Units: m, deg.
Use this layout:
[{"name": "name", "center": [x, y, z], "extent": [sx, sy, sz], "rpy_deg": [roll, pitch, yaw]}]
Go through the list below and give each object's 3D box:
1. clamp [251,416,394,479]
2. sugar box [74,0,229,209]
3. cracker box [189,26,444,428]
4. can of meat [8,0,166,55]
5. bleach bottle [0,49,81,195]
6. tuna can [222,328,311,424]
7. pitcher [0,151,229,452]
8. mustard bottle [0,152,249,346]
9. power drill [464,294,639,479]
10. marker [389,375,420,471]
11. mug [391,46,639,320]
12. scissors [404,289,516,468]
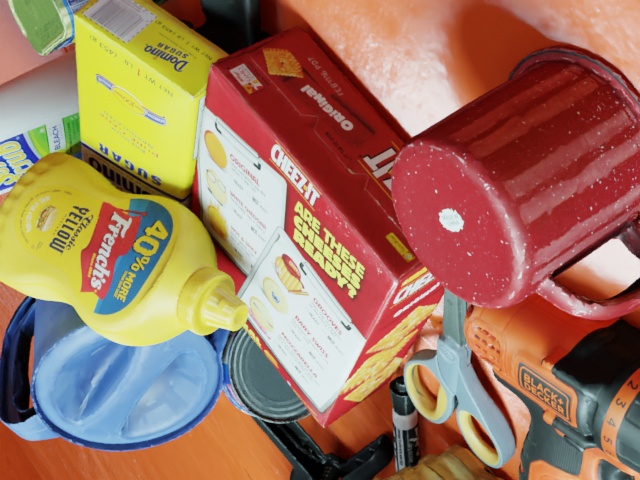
[{"name": "clamp", "center": [0.000, 0.186, 0.862], "extent": [0.120, 0.039, 0.171], "rpy_deg": [27, 142, 21]}, {"name": "sugar box", "center": [-0.110, -0.075, 0.689], "extent": [0.093, 0.048, 0.176], "rpy_deg": [36, 149, 11]}, {"name": "cracker box", "center": [-0.004, 0.001, 0.656], "extent": [0.164, 0.072, 0.214], "rpy_deg": [50, 152, 17]}, {"name": "can of meat", "center": [-0.160, -0.171, 0.734], "extent": [0.102, 0.083, 0.057], "rpy_deg": [-5, 113, 63]}, {"name": "bleach bottle", "center": [-0.281, -0.068, 0.872], "extent": [0.068, 0.250, 0.103], "rpy_deg": [49, 153, 21]}, {"name": "tuna can", "center": [-0.033, 0.091, 0.789], "extent": [0.086, 0.086, 0.034], "rpy_deg": [64, 157, -10]}, {"name": "pitcher", "center": [-0.167, 0.038, 0.828], "extent": [0.243, 0.149, 0.145], "rpy_deg": [-111, 32, -50]}, {"name": "mustard bottle", "center": [-0.124, 0.014, 0.682], "extent": [0.192, 0.096, 0.058], "rpy_deg": [23, 165, 29]}, {"name": "power drill", "center": [0.149, 0.125, 0.531], "extent": [0.185, 0.057, 0.188], "rpy_deg": [37, 145, 45]}, {"name": "marker", "center": [0.061, 0.138, 0.748], "extent": [0.020, 0.020, 0.121], "rpy_deg": [37, 147, 39]}, {"name": "mug", "center": [0.092, -0.015, 0.450], "extent": [0.117, 0.081, 0.093], "rpy_deg": [51, 154, 17]}, {"name": "scissors", "center": [0.089, 0.077, 0.611], "extent": [0.096, 0.016, 0.202], "rpy_deg": [47, 159, 14]}]
